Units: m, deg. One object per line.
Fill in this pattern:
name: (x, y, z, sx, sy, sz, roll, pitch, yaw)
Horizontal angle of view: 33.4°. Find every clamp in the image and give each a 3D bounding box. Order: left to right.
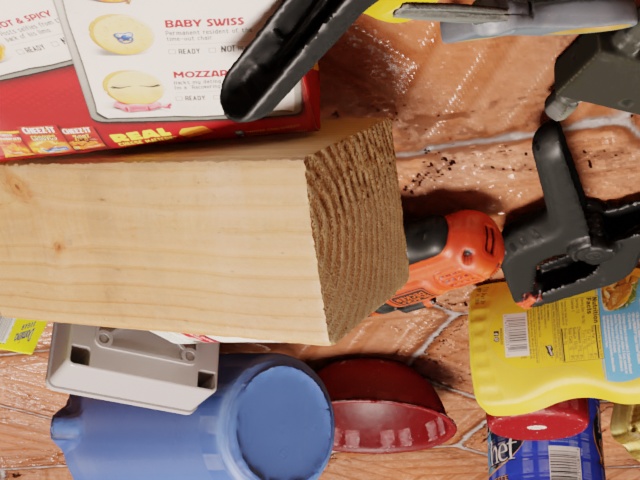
clamp: (0.017, -0.105, 0.383, 0.171, 0.039, 0.120, -23, 158, -3)
clamp: (0.164, -0.010, 0.670, 0.164, 0.036, 0.210, 13, 152, -19)

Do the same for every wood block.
wood block: (-0.069, -0.009, 0.550, 0.206, 0.090, 0.090, 1, -161, 29)

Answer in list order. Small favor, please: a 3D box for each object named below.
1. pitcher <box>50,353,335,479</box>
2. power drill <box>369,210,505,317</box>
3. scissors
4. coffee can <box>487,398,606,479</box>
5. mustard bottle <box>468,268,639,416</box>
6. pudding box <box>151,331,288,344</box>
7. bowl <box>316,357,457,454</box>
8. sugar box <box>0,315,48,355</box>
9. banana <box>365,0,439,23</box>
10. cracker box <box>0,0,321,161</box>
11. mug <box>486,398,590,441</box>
pitcher: (-0.092, 0.153, 0.870, 0.243, 0.149, 0.145, -13, 116, 50)
power drill: (-0.005, 0.001, 0.687, 0.187, 0.057, 0.185, 21, 150, -36)
scissors: (0.060, -0.090, 0.438, 0.096, 0.016, 0.201, 3, -169, 43)
coffee can: (0.198, 0.184, 0.940, 0.103, 0.140, 0.103, 2, 154, 1)
mustard bottle: (0.205, 0.069, 0.758, 0.192, 0.096, 0.058, -9, 152, 21)
pudding box: (-0.072, 0.035, 0.664, 0.114, 0.039, 0.090, -5, 157, 29)
bowl: (0.043, 0.148, 0.975, 0.162, 0.055, 0.162, 2, 154, 1)
sugar box: (-0.261, 0.016, 0.656, 0.176, 0.048, 0.093, 21, 172, 9)
banana: (0.025, -0.141, 0.416, 0.069, 0.037, 0.198, -3, 153, 5)
cracker box: (-0.094, -0.120, 0.431, 0.164, 0.072, 0.213, -4, 152, 7)
mug: (0.167, 0.109, 0.859, 0.093, 0.081, 0.117, -18, 147, 35)
